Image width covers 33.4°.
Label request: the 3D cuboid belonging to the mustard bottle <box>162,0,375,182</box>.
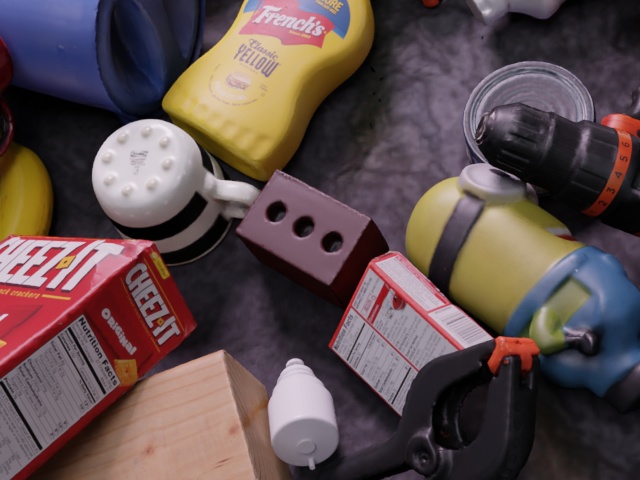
[{"bbox_3d":[-0.018,-0.139,0.749,0.096,0.058,0.191,32,79,24],"label":"mustard bottle"}]

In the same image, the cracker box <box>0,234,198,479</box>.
[{"bbox_3d":[-0.204,0.078,0.618,0.164,0.072,0.213,3,35,44],"label":"cracker box"}]

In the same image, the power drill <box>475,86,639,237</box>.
[{"bbox_3d":[0.197,-0.095,0.643,0.184,0.057,0.187,21,73,-8],"label":"power drill"}]

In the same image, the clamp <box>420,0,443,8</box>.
[{"bbox_3d":[0.109,-0.269,0.778,0.165,0.036,0.210,-1,69,24],"label":"clamp"}]

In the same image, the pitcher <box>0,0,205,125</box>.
[{"bbox_3d":[-0.215,-0.183,0.777,0.243,0.145,0.149,14,75,23],"label":"pitcher"}]

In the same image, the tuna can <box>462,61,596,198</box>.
[{"bbox_3d":[0.136,-0.072,0.693,0.086,0.033,0.086,-6,67,13],"label":"tuna can"}]

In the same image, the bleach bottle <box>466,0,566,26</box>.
[{"bbox_3d":[0.215,-0.218,0.719,0.251,0.068,0.103,-32,63,3],"label":"bleach bottle"}]

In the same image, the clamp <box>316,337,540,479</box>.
[{"bbox_3d":[0.069,0.129,0.578,0.120,0.039,0.172,53,124,28],"label":"clamp"}]

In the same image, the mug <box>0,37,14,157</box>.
[{"bbox_3d":[-0.253,-0.101,0.716,0.093,0.117,0.081,-12,37,49],"label":"mug"}]

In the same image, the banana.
[{"bbox_3d":[-0.232,0.014,0.754,0.070,0.037,0.197,8,72,23],"label":"banana"}]

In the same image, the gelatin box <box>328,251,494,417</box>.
[{"bbox_3d":[0.054,0.062,0.639,0.030,0.073,0.089,-18,52,-43],"label":"gelatin box"}]

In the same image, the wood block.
[{"bbox_3d":[-0.129,0.151,0.638,0.206,0.090,0.090,-21,64,6],"label":"wood block"}]

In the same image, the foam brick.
[{"bbox_3d":[-0.005,0.001,0.690,0.078,0.051,0.053,28,77,23],"label":"foam brick"}]
